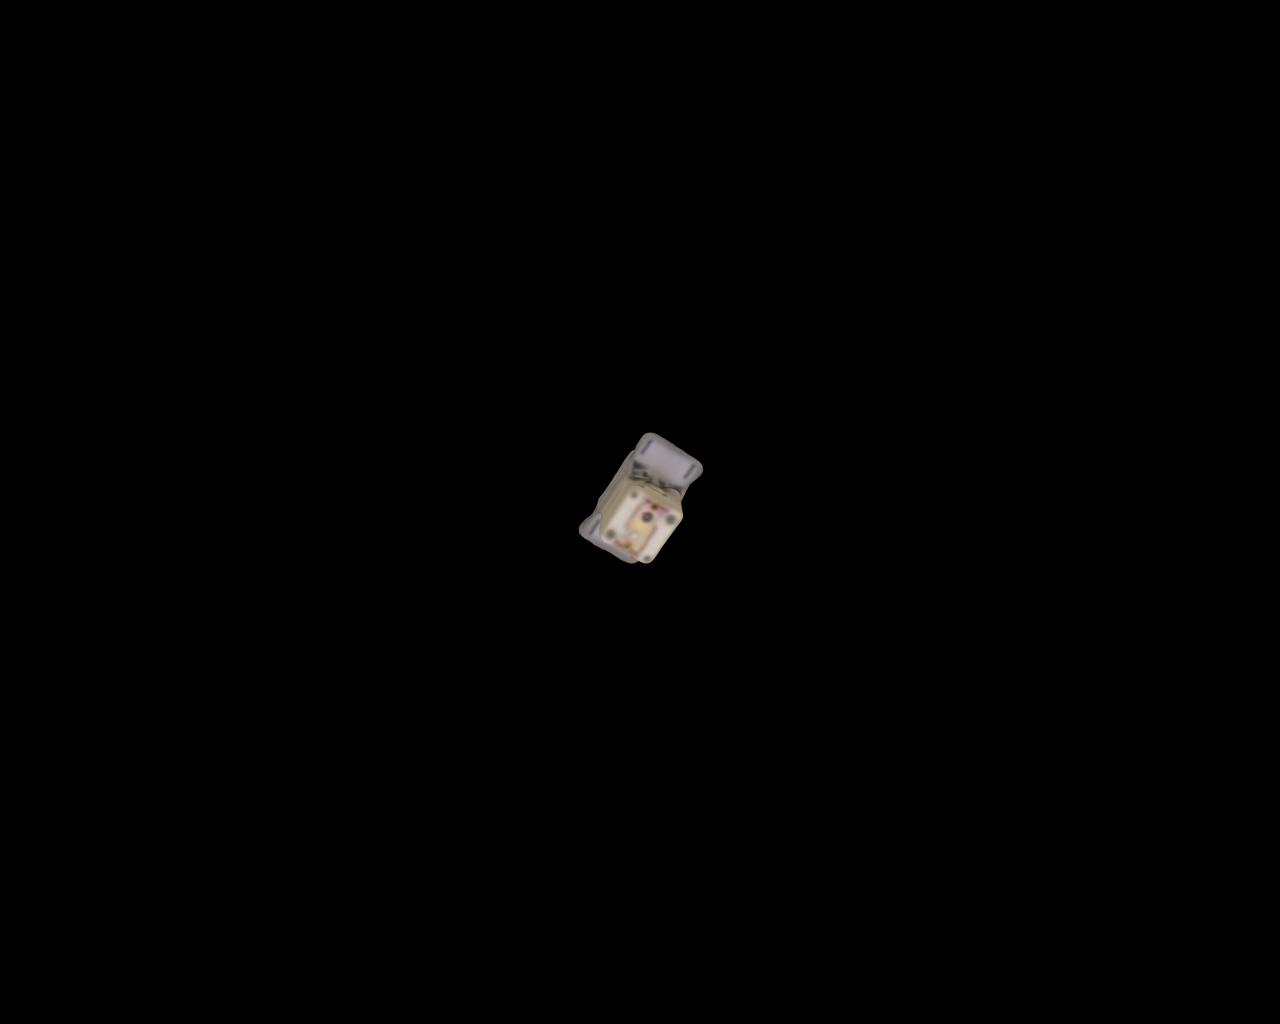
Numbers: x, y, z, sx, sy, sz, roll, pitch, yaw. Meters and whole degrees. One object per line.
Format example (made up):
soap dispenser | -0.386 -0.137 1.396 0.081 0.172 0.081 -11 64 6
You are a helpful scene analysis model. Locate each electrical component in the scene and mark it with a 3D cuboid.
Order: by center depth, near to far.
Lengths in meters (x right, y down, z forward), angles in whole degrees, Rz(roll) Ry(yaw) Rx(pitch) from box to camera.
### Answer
electrical component | 0.001 -0.003 0.650 0.042 0.081 0.064 30 20 -12
